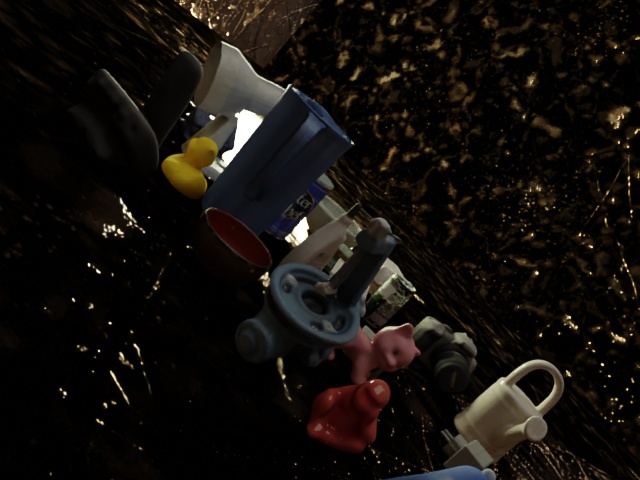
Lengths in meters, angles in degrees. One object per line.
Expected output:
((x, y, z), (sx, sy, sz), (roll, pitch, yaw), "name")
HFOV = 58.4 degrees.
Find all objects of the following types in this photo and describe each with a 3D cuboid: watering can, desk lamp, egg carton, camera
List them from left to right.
((-0.160, -0.220, 1.040), (0.204, 0.213, 0.117), (35, 16, -33), "desk lamp")
((0.141, 0.084, 1.310), (0.107, 0.069, 0.150), (37, 15, -26), "egg carton")
((0.247, 0.227, 1.116), (0.143, 0.100, 0.137), (43, 13, -2), "camera")
((0.337, 0.290, 0.983), (0.101, 0.194, 0.172), (37, 15, -27), "watering can")

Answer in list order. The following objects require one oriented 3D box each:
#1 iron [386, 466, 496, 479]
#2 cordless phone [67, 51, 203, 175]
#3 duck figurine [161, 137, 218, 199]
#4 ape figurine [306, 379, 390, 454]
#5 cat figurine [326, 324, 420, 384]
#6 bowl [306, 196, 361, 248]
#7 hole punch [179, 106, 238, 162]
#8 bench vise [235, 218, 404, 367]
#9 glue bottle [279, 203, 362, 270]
((0.102, 0.251, 0.522), (0.118, 0.141, 0.259), (52, 15, 31), "iron")
((-0.243, -0.198, 0.790), (0.147, 0.185, 0.094), (48, 14, 18), "cordless phone")
((-0.196, -0.122, 0.909), (0.078, 0.086, 0.104), (32, 18, -42), "duck figurine")
((0.039, 0.189, 0.636), (0.077, 0.092, 0.076), (48, 14, 16), "ape figurine")
((0.081, 0.149, 0.826), (0.128, 0.117, 0.067), (43, 13, -5), "cat figurine")
((0.021, -0.033, 1.306), (0.168, 0.074, 0.167), (41, 13, -12), "bowl")
((-0.217, -0.228, 1.163), (0.109, 0.091, 0.101), (34, 16, -37), "hole punch")
((0.015, 0.056, 0.693), (0.121, 0.219, 0.208), (45, 13, 6), "bench vise")
((0.009, 0.003, 0.939), (0.037, 0.173, 0.078), (50, 15, 26), "glue bottle")
